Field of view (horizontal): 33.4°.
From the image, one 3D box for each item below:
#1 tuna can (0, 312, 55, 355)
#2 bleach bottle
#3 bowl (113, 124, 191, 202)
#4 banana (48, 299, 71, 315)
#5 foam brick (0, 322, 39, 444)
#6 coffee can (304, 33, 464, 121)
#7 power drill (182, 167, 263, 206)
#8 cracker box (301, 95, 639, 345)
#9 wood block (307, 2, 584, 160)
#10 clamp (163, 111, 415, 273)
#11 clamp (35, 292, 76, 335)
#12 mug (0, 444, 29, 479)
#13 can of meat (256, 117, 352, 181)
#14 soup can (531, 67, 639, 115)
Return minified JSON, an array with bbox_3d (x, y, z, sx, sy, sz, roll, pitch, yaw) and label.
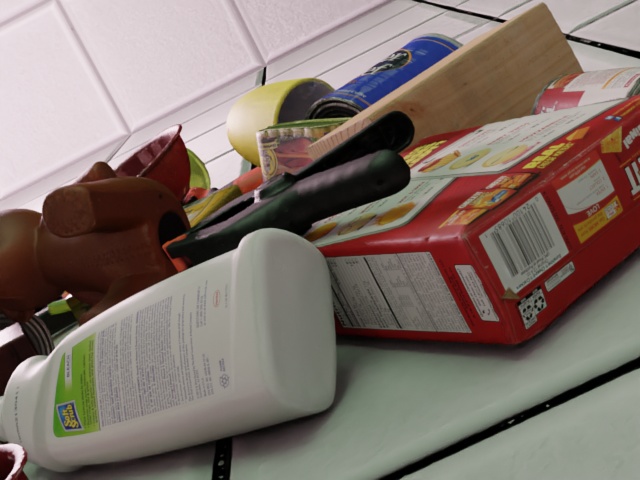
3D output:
[{"bbox_3d":[-0.255,0.095,0.849,0.034,0.086,0.086,-17,17,41],"label":"tuna can"},{"bbox_3d":[-0.108,0.076,0.626,0.251,0.102,0.068,-19,-25,34],"label":"bleach bottle"},{"bbox_3d":[-0.181,-0.042,1.053,0.162,0.055,0.162,-37,17,13],"label":"bowl"},{"bbox_3d":[-0.194,0.024,1.063,0.070,0.037,0.197,4,20,16],"label":"banana"},{"bbox_3d":[-0.214,0.106,0.751,0.053,0.078,0.051,-29,13,-15],"label":"foam brick"},{"bbox_3d":[0.069,-0.107,0.936,0.140,0.103,0.103,-37,17,-35],"label":"coffee can"},{"bbox_3d":[-0.075,-0.039,1.056,0.188,0.057,0.184,-24,18,9],"label":"power drill"},{"bbox_3d":[0.084,-0.009,0.622,0.164,0.072,0.214,-34,14,-28],"label":"cracker box"},{"bbox_3d":[0.105,-0.092,0.827,0.205,0.090,0.091,-36,10,-31],"label":"wood block"},{"bbox_3d":[-0.016,-0.020,0.626,0.171,0.039,0.120,-31,7,6],"label":"clamp"},{"bbox_3d":[-0.329,0.103,1.058,0.210,0.036,0.165,-27,13,-8],"label":"clamp"},{"bbox_3d":[-0.160,0.155,0.463,0.117,0.081,0.093,-28,14,-3],"label":"mug"},{"bbox_3d":[-0.004,-0.055,0.876,0.057,0.084,0.102,-18,14,-42],"label":"can of meat"},{"bbox_3d":[0.187,-0.073,0.668,0.068,0.068,0.102,-31,15,-14],"label":"soup can"}]
